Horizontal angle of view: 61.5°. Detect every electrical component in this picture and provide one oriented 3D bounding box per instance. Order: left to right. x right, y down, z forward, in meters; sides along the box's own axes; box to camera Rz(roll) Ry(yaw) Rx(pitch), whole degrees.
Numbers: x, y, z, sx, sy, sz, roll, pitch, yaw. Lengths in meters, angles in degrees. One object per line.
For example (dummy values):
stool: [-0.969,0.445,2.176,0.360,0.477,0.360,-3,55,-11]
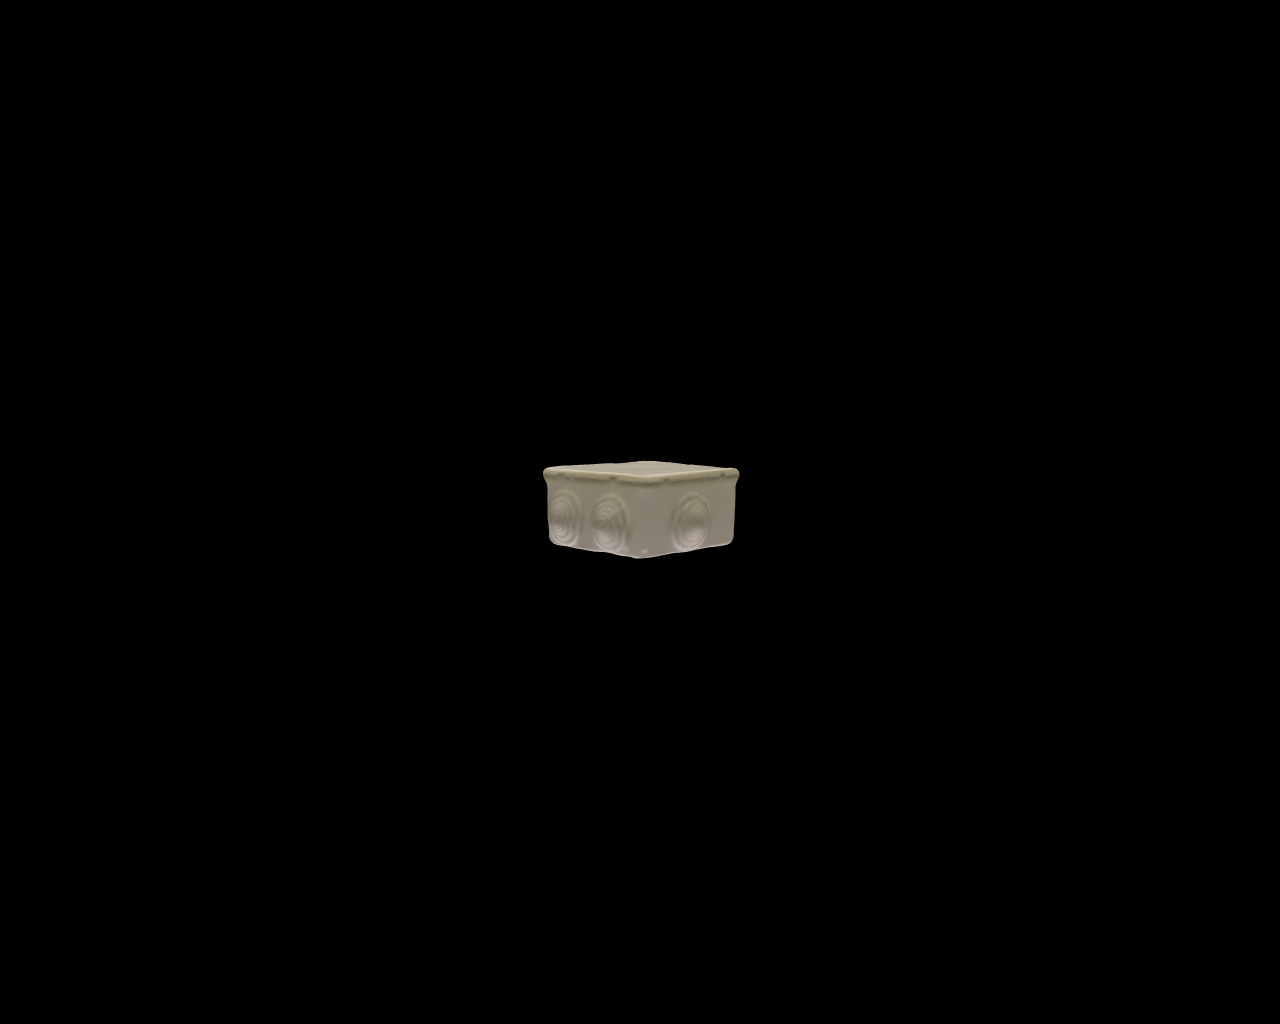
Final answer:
electrical component: [0.001,-0.003,0.650,0.100,0.048,0.100,-6,9,-43]
